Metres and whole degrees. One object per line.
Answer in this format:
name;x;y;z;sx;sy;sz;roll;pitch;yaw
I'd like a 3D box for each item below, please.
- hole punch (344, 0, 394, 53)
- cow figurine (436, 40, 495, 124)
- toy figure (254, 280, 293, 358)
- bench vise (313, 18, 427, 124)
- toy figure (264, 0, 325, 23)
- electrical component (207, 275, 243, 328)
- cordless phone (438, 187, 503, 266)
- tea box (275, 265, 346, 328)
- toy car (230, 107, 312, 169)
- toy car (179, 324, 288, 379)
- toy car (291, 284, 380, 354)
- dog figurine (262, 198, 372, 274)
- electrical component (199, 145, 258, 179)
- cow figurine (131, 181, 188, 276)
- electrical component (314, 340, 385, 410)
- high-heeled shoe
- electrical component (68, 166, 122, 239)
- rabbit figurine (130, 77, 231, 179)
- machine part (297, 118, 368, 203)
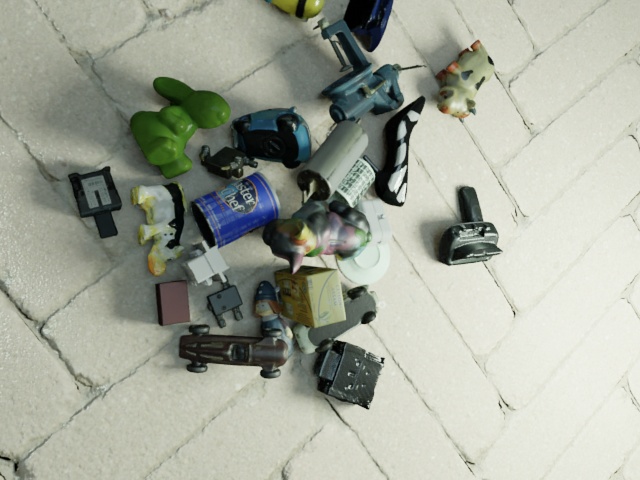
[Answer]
hole punch;0.119;-0.486;1.171;0.092;0.116;0.142;27;75;-27
cow figurine;0.342;-0.365;1.268;0.127;0.085;0.195;46;69;-6
toy figure;-0.092;0.155;1.041;0.064;0.058;0.154;-17;94;-3
bench vise;0.079;-0.363;1.132;0.224;0.129;0.240;-38;109;-16
toy figure;-0.076;-0.517;1.101;0.180;0.089;0.082;29;80;-21
electrical component;-0.185;0.117;1.029;0.063;0.021;0.094;-21;94;-23
cordless phone;0.333;-0.038;1.243;0.146;0.089;0.184;-5;76;-23
tea box;-0.022;0.102;1.015;0.068;0.170;0.098;-11;96;-24
toy car;-0.088;-0.211;1.058;0.162;0.109;0.103;5;41;12
toy car;-0.159;0.203;0.987;0.202;0.053;0.089;5;91;-1
toy car;0.037;0.160;1.100;0.202;0.056;0.073;-28;99;-25
dog figurine;-0.002;-0.003;0.999;0.192;0.219;0.108;16;108;4
electrical component;-0.180;-0.150;1.022;0.102;0.045;0.078;27;53;27
cow figurine;-0.283;-0.022;0.980;0.098;0.068;0.167;-11;90;-29
electrical component;0.055;0.270;1.096;0.134;0.058;0.115;24;74;-20
high-heeled shoe;0.196;-0.196;1.191;0.145;0.086;0.249;46;74;-16
electrical component;-0.391;-0.064;0.947;0.075;0.048;0.119;-14;89;-23
rabbit figurine;-0.247;-0.216;0.981;0.170;0.121;0.159;-30;67;-2
machine part;0.027;-0.156;1.050;0.079;0.079;0.243;43;55;-14
